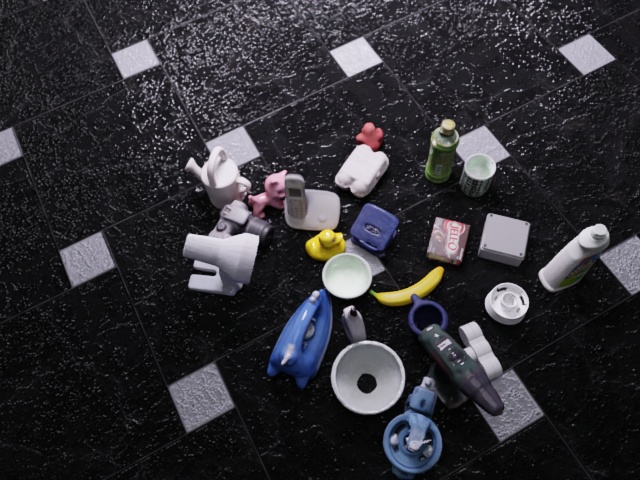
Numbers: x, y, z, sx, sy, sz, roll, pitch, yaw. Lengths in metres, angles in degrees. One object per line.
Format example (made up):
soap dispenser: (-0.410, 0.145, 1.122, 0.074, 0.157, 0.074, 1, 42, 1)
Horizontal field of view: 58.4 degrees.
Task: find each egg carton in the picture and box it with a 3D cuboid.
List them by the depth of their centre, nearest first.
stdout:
egg carton: (0.116, -0.188, 1.566, 0.107, 0.069, 0.150, 27, 68, 16)

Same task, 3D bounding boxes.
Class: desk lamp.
desk lamp: (-0.236, 0.056, 1.383, 0.203, 0.214, 0.118, 6, 64, 6)

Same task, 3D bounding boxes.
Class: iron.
iron: (-0.035, 0.204, 1.338, 0.118, 0.141, 0.258, 18, 66, 12)

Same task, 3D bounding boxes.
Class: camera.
camera: (-0.199, -0.023, 1.483, 0.136, 0.101, 0.143, 23, 67, 14)

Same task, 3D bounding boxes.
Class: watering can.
watering can: (-0.269, -0.169, 1.508, 0.173, 0.194, 0.101, -4, 63, 1)

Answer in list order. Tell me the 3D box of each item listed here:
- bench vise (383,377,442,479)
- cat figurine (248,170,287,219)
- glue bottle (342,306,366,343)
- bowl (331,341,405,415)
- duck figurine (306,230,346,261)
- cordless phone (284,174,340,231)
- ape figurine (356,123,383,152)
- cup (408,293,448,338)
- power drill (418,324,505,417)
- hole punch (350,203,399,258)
bench vise: (0.192, 0.383, 1.193, 0.121, 0.220, 0.207, 0, 63, 4)
cat figurine: (-0.134, -0.128, 1.522, 0.128, 0.118, 0.067, -27, 65, -10)
glue bottle: (0.077, 0.188, 1.323, 0.037, 0.173, 0.078, -26, 65, -9)
bowl: (0.109, 0.320, 1.310, 0.167, 0.075, 0.167, -1, 63, 3)
duck figurine: (0.013, 0.005, 1.466, 0.104, 0.086, 0.077, -7, 63, 0)
cordless phone: (-0.023, -0.102, 1.466, 0.147, 0.185, 0.094, 2, 64, 4)
ape figurine: (0.139, -0.293, 1.604, 0.077, 0.092, 0.076, -2, 63, 3)
cup: (0.244, 0.190, 1.356, 0.092, 0.095, 0.117, -25, 65, -9)
power drill: (0.296, 0.295, 1.237, 0.076, 0.208, 0.229, -33, 66, -12)
hole punch: (0.140, -0.024, 1.470, 0.108, 0.091, 0.101, 30, 69, 17)
